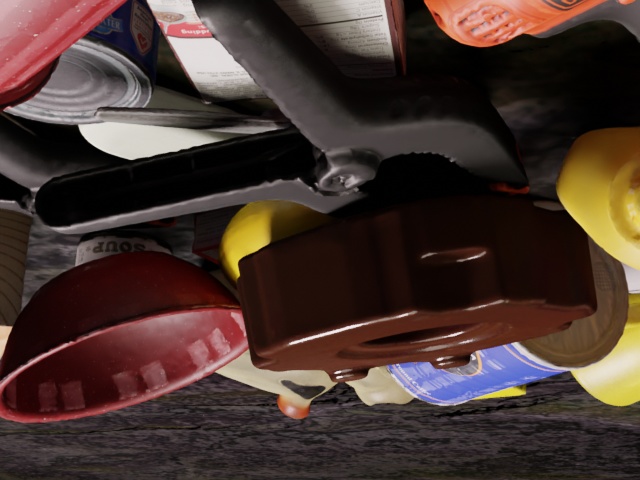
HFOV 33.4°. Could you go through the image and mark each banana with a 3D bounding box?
[{"bbox_3d":[-0.022,0.004,0.588,0.069,0.037,0.198,-7,166,-5],"label":"banana"}]

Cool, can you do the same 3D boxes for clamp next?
[{"bbox_3d":[-0.163,-0.032,0.591,0.120,0.039,0.171,-15,155,42],"label":"clamp"},{"bbox_3d":[0.006,-0.044,0.427,0.209,0.036,0.165,1,155,-26],"label":"clamp"}]

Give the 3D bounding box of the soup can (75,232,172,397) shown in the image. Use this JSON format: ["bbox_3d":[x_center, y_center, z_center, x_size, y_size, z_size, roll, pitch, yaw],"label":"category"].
[{"bbox_3d":[-0.138,0.053,0.732,0.068,0.102,0.068,2,161,0],"label":"soup can"}]

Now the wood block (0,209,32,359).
[{"bbox_3d":[-0.252,0.033,0.708,0.090,0.091,0.206,9,159,-20],"label":"wood block"}]

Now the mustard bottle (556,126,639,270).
[{"bbox_3d":[0.154,-0.015,0.470,0.096,0.058,0.191,28,-169,18],"label":"mustard bottle"}]

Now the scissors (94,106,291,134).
[{"bbox_3d":[-0.019,-0.048,0.500,0.201,0.016,0.096,-3,173,-27],"label":"scissors"}]

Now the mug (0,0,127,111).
[{"bbox_3d":[-0.106,-0.106,0.327,0.082,0.093,0.117,-24,112,41],"label":"mug"}]

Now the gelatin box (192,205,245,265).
[{"bbox_3d":[-0.025,-0.001,0.677,0.089,0.030,0.073,-14,153,37],"label":"gelatin box"}]

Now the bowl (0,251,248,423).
[{"bbox_3d":[-0.117,0.051,0.622,0.162,0.055,0.162,-19,160,-7],"label":"bowl"}]

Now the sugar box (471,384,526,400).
[{"bbox_3d":[0.098,0.104,0.936,0.094,0.048,0.175,-15,156,38],"label":"sugar box"}]

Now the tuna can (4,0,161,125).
[{"bbox_3d":[-0.111,-0.082,0.454,0.086,0.034,0.086,2,160,0],"label":"tuna can"}]

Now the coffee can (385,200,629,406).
[{"bbox_3d":[0.111,0.045,0.683,0.102,0.103,0.141,11,159,-23],"label":"coffee can"}]

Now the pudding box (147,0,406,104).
[{"bbox_3d":[-0.015,-0.093,0.407,0.090,0.039,0.113,-3,163,8],"label":"pudding box"}]

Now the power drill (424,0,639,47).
[{"bbox_3d":[0.156,-0.094,0.361,0.187,0.057,0.185,19,158,-32],"label":"power drill"}]
